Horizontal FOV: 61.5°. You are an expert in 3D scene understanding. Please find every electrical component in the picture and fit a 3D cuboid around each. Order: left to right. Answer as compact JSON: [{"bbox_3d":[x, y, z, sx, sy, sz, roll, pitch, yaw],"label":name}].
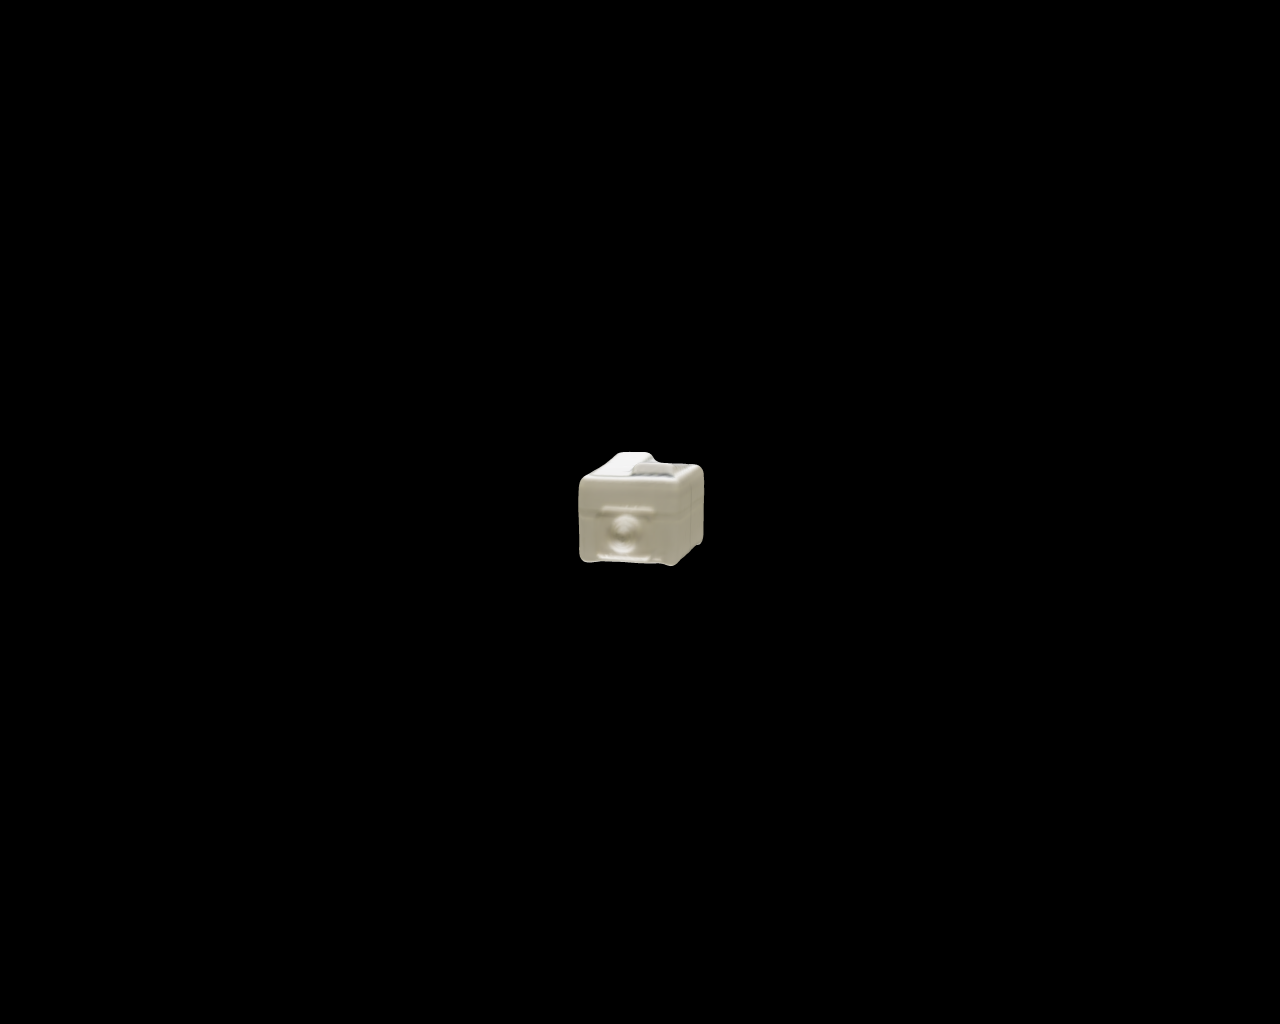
[{"bbox_3d":[0.001,-0.003,0.650,0.062,0.061,0.096,3,10,15],"label":"electrical component"}]
